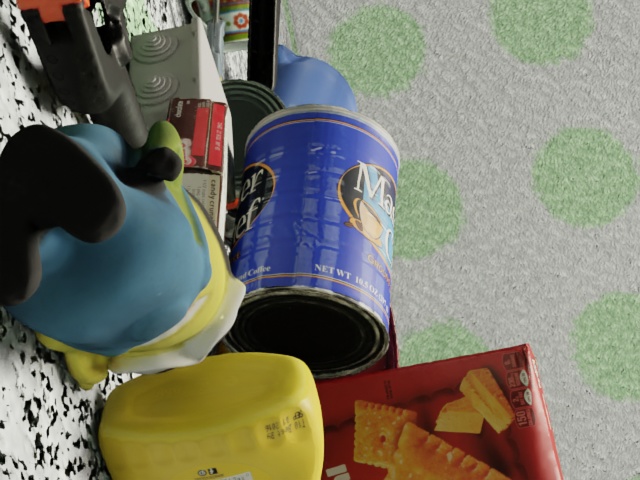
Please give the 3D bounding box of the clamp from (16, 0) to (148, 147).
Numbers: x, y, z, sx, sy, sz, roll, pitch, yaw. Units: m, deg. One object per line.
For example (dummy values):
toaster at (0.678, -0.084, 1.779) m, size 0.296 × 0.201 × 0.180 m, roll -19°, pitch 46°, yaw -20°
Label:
clamp at (-0.108, -0.086, 0.516) m, size 0.171 × 0.039 × 0.120 m, roll -72°, pitch 147°, yaw -84°

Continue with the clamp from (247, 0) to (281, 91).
clamp at (-0.050, -0.250, 0.902) m, size 0.164 × 0.036 × 0.210 m, roll 69°, pitch 27°, yaw -53°

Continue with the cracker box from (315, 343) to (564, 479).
cracker box at (0.039, 0.162, 0.637) m, size 0.072 × 0.214 × 0.164 m, roll 59°, pitch 20°, yaw -74°

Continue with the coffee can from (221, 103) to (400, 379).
coffee can at (-0.004, 0.001, 0.665) m, size 0.103 × 0.103 × 0.140 m, roll 74°, pitch 18°, yaw -53°

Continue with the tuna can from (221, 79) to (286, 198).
tuna can at (-0.062, -0.075, 0.803) m, size 0.034 × 0.086 × 0.086 m, roll 68°, pitch 12°, yaw -76°

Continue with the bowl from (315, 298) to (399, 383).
bowl at (-0.009, 0.078, 0.749) m, size 0.162 × 0.055 × 0.162 m, roll 5°, pitch -85°, yaw 63°

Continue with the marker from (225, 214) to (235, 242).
marker at (-0.072, -0.002, 0.949) m, size 0.121 × 0.020 × 0.020 m, roll 63°, pitch 16°, yaw -77°

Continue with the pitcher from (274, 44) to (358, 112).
pitcher at (-0.027, -0.094, 1.087) m, size 0.145 × 0.149 × 0.242 m, roll -59°, pitch -174°, yaw 18°

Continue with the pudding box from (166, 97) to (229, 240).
pudding box at (-0.073, -0.012, 0.601) m, size 0.090 × 0.039 × 0.113 m, roll -93°, pitch -173°, yaw -59°

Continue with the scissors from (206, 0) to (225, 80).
scissors at (-0.088, -0.163, 0.902) m, size 0.096 × 0.016 × 0.202 m, roll 117°, pitch -25°, yaw -84°

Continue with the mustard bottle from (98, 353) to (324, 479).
mustard bottle at (-0.033, 0.145, 0.508) m, size 0.058 × 0.096 × 0.191 m, roll -95°, pitch 173°, yaw -60°

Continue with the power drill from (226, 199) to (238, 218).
power drill at (-0.005, -0.007, 0.910) m, size 0.184 × 0.057 × 0.187 m, roll -22°, pitch 96°, yaw -40°

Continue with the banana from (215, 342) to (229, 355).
banana at (-0.048, 0.166, 0.733) m, size 0.070 × 0.037 × 0.198 m, roll 164°, pitch -82°, yaw -73°
